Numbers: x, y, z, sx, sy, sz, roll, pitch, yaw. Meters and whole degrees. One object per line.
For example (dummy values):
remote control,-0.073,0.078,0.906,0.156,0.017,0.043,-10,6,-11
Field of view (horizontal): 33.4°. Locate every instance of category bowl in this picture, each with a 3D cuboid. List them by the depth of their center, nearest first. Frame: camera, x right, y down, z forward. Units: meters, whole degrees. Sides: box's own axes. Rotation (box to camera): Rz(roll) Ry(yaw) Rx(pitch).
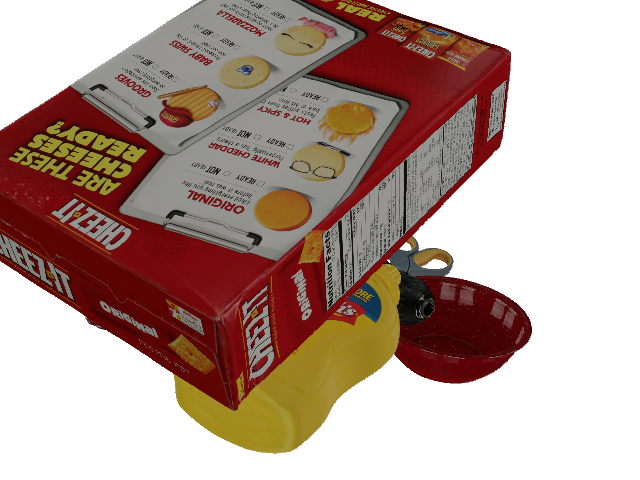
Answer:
bowl,0.128,0.096,1.077,0.162,0.055,0.162,5,26,-3

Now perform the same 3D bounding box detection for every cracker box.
cracker box,-0.034,-0.040,0.516,0.164,0.072,0.213,27,53,29

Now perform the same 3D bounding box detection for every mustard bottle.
mustard bottle,-0.002,0.064,0.712,0.096,0.058,0.191,15,32,32

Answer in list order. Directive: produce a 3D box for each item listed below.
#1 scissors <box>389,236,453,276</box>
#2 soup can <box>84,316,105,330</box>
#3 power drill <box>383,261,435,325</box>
scissors,0.078,0.027,1.262,0.201,0.016,0.096,-10,40,-44
soup can,-0.207,0.031,1.074,0.068,0.102,0.068,2,26,-1
power drill,-0.024,0.055,0.886,0.187,0.057,0.185,-24,29,-37
